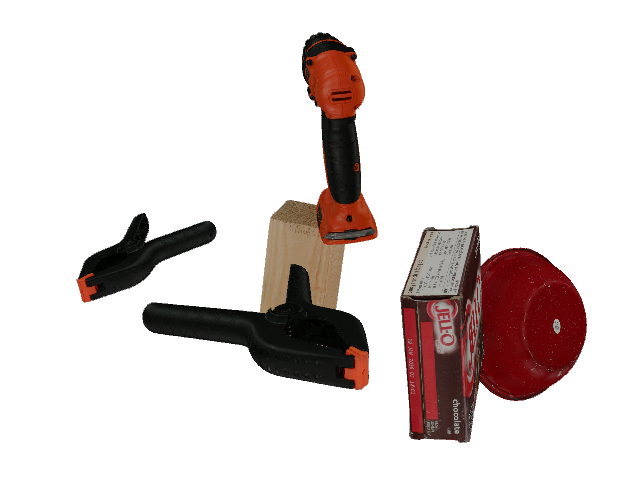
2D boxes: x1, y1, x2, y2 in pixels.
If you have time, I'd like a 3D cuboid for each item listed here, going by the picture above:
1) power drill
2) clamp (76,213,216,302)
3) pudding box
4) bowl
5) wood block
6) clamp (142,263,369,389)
[{"bbox_3d":[0.014,-0.103,1.055,0.057,0.188,0.184,-8,24,-1],"label":"power drill"},{"bbox_3d":[-0.197,0.016,1.189,0.120,0.039,0.171,-4,28,30],"label":"clamp"},{"bbox_3d":[0.074,0.051,0.627,0.039,0.090,0.113,0,21,11],"label":"pudding box"},{"bbox_3d":[0.223,0.087,1.103,0.161,0.162,0.055,0,-2,-34],"label":"bowl"},{"bbox_3d":[-0.026,0.061,1.454,0.090,0.206,0.090,12,21,11],"label":"wood block"},{"bbox_3d":[-0.023,0.068,0.878,0.164,0.036,0.210,-20,26,-39],"label":"clamp"}]
